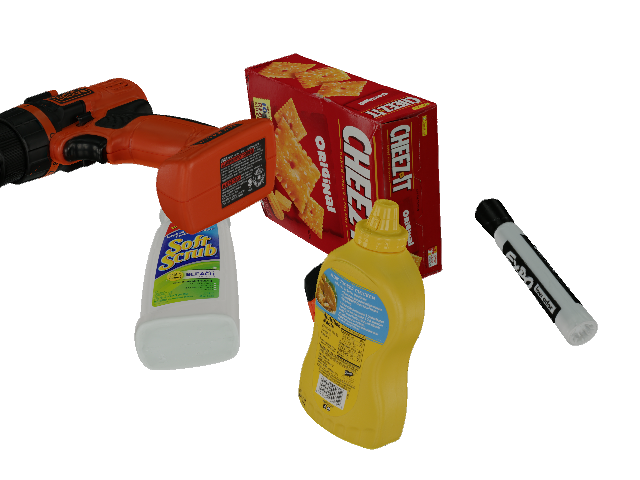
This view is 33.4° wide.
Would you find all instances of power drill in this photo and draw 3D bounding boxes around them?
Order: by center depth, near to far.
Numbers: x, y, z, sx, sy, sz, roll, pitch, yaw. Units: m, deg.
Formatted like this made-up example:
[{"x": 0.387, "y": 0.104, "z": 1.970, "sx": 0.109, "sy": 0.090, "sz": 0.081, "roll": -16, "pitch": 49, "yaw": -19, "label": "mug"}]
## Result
[{"x": -0.139, "y": -0.059, "z": 0.720, "sx": 0.188, "sy": 0.057, "sz": 0.184, "roll": 17, "pitch": 32, "yaw": 30, "label": "power drill"}]

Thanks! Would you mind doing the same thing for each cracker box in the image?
[{"x": 0.018, "y": -0.069, "z": 0.994, "sx": 0.072, "sy": 0.164, "sz": 0.214, "roll": -22, "pitch": 32, "yaw": -28, "label": "cracker box"}]

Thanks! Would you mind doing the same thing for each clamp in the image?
[{"x": 0.042, "y": 0.031, "z": 1.226, "sx": 0.120, "sy": 0.039, "sz": 0.171, "roll": -6, "pitch": 35, "yaw": 28, "label": "clamp"}]

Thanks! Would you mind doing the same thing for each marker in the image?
[{"x": 0.123, "y": 0.014, "z": 0.625, "sx": 0.020, "sy": 0.020, "sz": 0.121, "roll": 0, "pitch": 37, "yaw": -25, "label": "marker"}]

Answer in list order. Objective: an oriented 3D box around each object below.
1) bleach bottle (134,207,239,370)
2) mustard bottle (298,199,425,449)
[{"x": -0.139, "y": 0.024, "z": 1.104, "sx": 0.102, "sy": 0.068, "sz": 0.251, "roll": -6, "pitch": 37, "yaw": -5, "label": "bleach bottle"}, {"x": 0.036, "y": 0.060, "z": 0.836, "sx": 0.058, "sy": 0.192, "sz": 0.096, "roll": -10, "pitch": 28, "yaw": -40, "label": "mustard bottle"}]
